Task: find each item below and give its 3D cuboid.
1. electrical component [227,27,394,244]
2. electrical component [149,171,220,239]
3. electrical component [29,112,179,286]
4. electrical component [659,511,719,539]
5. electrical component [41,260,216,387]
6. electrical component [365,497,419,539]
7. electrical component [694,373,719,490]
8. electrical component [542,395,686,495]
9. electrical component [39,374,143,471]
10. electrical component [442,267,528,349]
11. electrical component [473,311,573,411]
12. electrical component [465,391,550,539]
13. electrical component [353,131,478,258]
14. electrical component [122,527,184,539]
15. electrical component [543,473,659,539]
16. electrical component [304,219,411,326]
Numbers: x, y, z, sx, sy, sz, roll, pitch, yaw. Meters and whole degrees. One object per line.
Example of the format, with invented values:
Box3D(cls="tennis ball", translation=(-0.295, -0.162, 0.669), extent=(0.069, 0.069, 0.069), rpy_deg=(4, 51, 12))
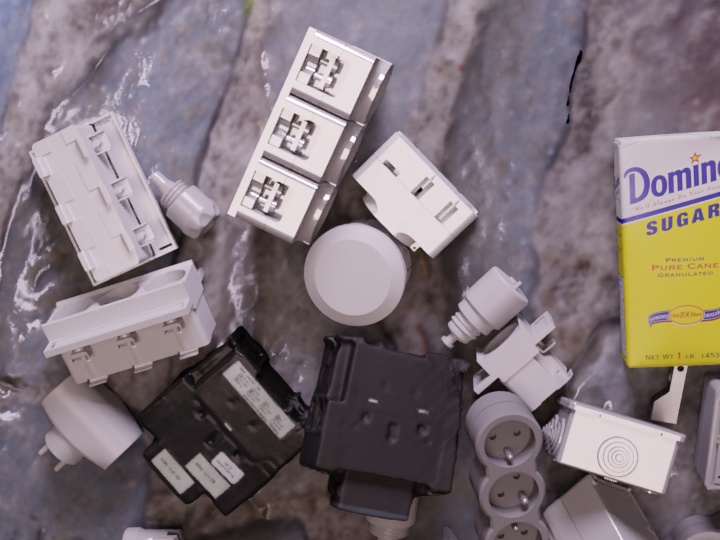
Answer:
Box3D(cls="electrical component", translation=(-0.034, -0.101, 0.823), extent=(0.062, 0.089, 0.150), rpy_deg=(26, 101, 2))
Box3D(cls="electrical component", translation=(-0.145, -0.056, 0.872), extent=(0.061, 0.035, 0.035), rpy_deg=(42, 101, 2))
Box3D(cls="electrical component", translation=(-0.211, -0.055, 0.865), extent=(0.079, 0.063, 0.121), rpy_deg=(-24, 95, 10))
Box3D(cls="electrical component", translation=(0.274, 0.230, 0.844), extent=(0.138, 0.073, 0.052), rpy_deg=(-28, 94, 10))
Box3D(cls="electrical component", translation=(-0.184, 0.045, 0.874), extent=(0.121, 0.078, 0.063), rpy_deg=(-17, 112, 9))
Box3D(cls="electrical component", translation=(0.025, 0.204, 0.886), extent=(0.043, 0.043, 0.062), rpy_deg=(7, 101, 6))
Box3D(cls="electrical component", translation=(0.297, 0.119, 0.831), extent=(0.062, 0.061, 0.096), rpy_deg=(5, 99, 6))
Box3D(cls="electrical component", translation=(0.193, 0.134, 0.828), extent=(0.100, 0.099, 0.048), rpy_deg=(17, 87, 4))
Box3D(cls="electrical component", translation=(-0.238, 0.137, 0.907), extent=(0.079, 0.044, 0.077), rpy_deg=(-43, 92, 11))
Box3D(cls="electrical component", translation=(0.097, 0.032, 0.853), extent=(0.078, 0.040, 0.040), rpy_deg=(-43, 92, 11))
Box3D(cls="electrical component", translation=(0.130, 0.074, 0.855), extent=(0.081, 0.042, 0.064), rpy_deg=(-43, 95, 12))
Box3D(cls="electrical component", translation=(0.112, 0.159, 0.847), extent=(0.052, 0.073, 0.138), rpy_deg=(-8, 108, -5))
Box3D(cls="electrical component", translation=(0.041, -0.057, 0.841), extent=(0.056, 0.050, 0.089), rpy_deg=(-44, 92, 11))
Box3D(cls="electrical component", translation=(-0.176, 0.239, 0.919), extent=(0.046, 0.040, 0.040), rpy_deg=(-3, 98, 3))
Box3D(cls="electrical component", translation=(0.193, 0.217, 0.833), extent=(0.062, 0.096, 0.061), rpy_deg=(24, 119, -39))
Box3D(cls="electrical component", translation=(0.000, 0.000, 0.850), extent=(0.080, 0.051, 0.080), rpy_deg=(3, 105, 13))
